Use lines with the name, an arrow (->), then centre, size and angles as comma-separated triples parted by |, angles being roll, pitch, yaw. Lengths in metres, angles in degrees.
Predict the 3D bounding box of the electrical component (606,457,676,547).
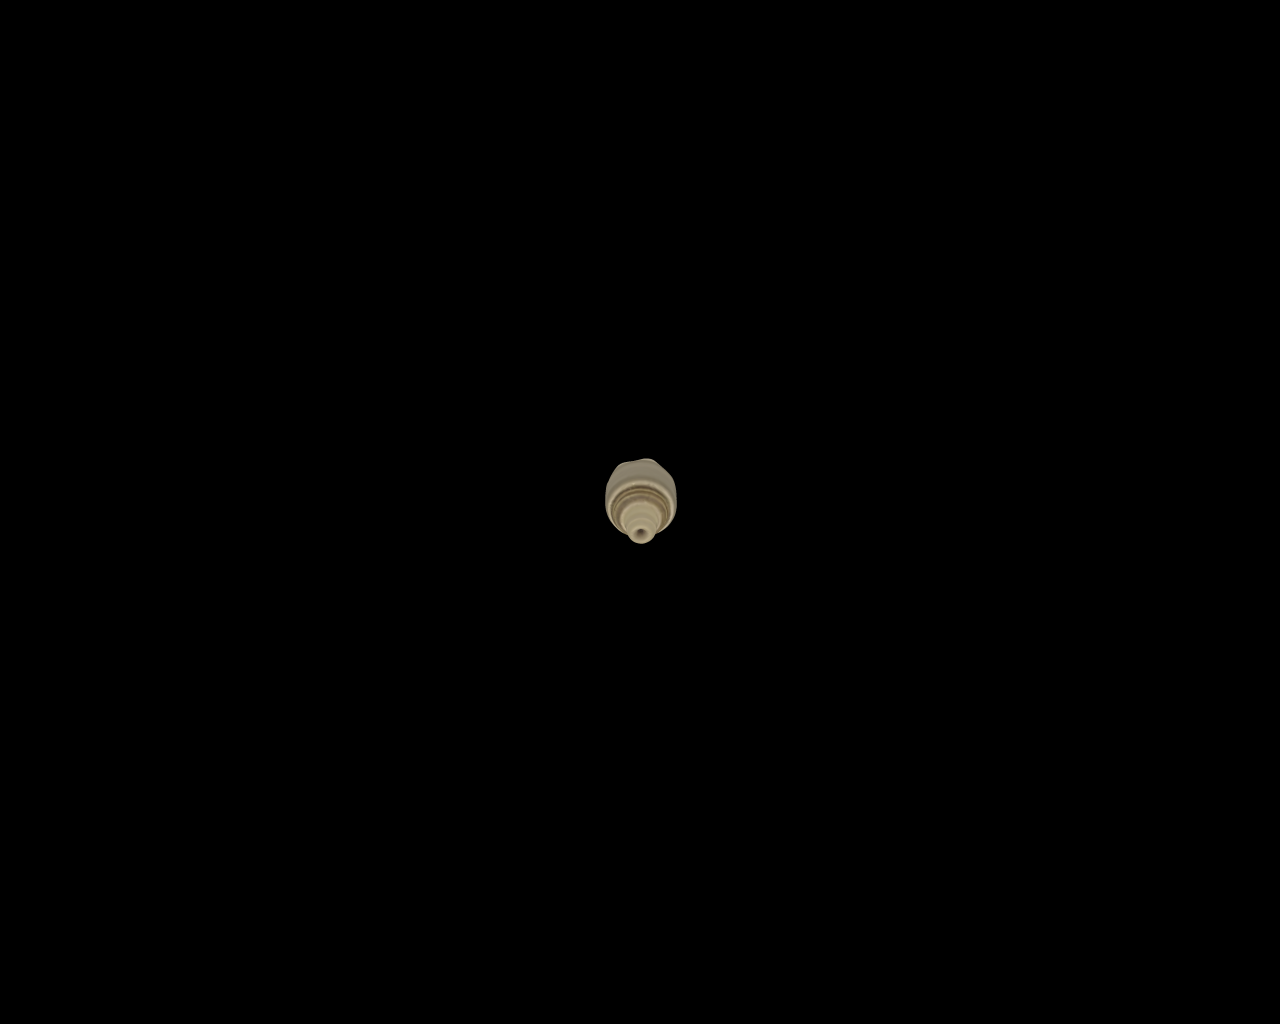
electrical component -> 0.001, -0.003, 0.650 | 0.043, 0.043, 0.062 | 0, 32, 0
